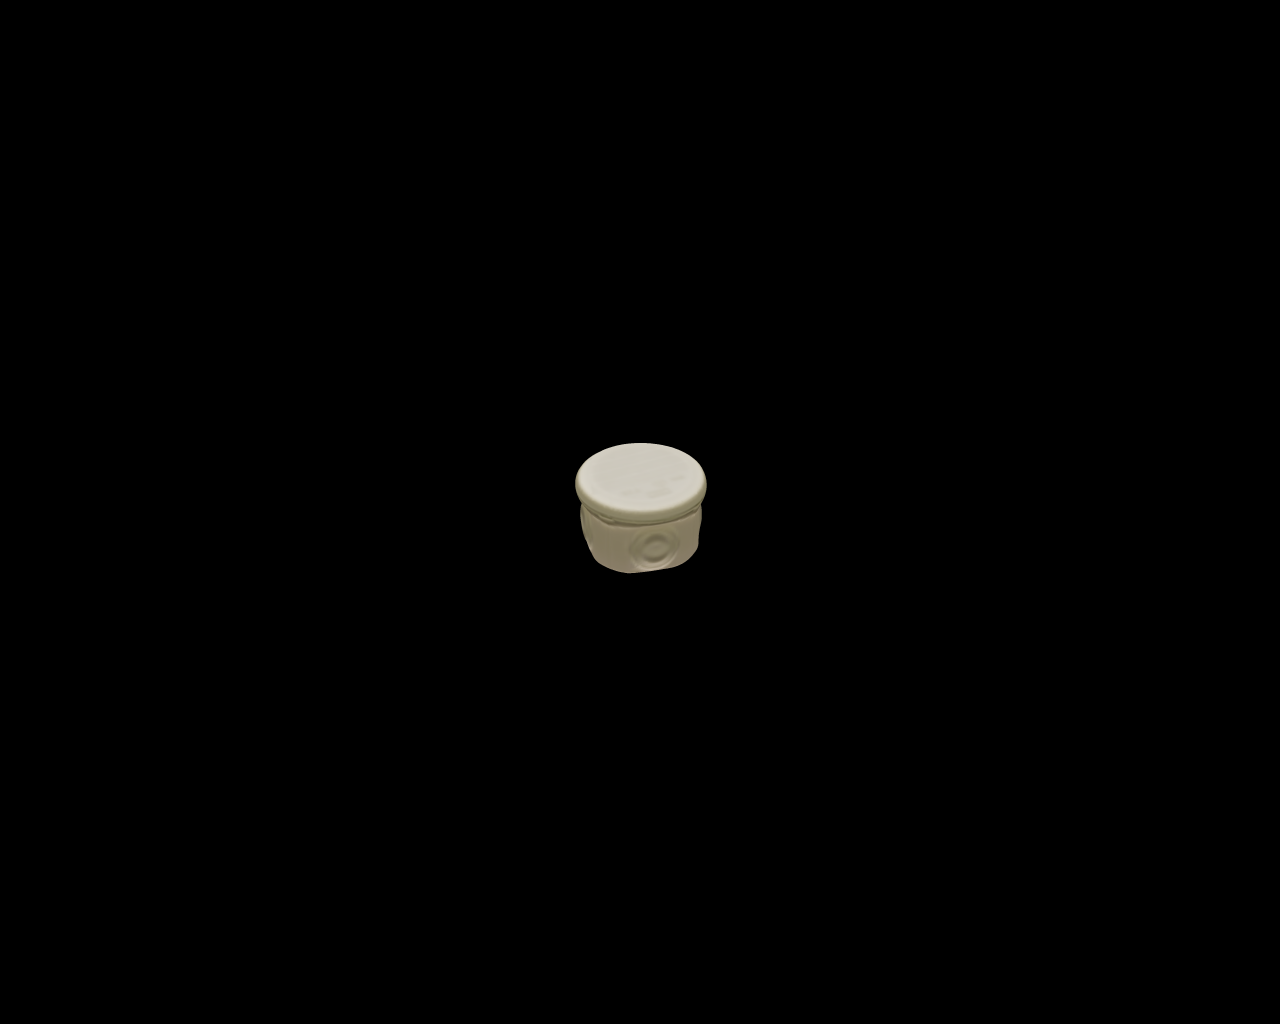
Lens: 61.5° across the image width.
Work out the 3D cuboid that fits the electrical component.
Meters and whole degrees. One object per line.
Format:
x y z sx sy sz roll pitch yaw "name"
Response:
0.001 -0.003 0.650 0.080 0.050 0.080 0 35 0 "electrical component"
